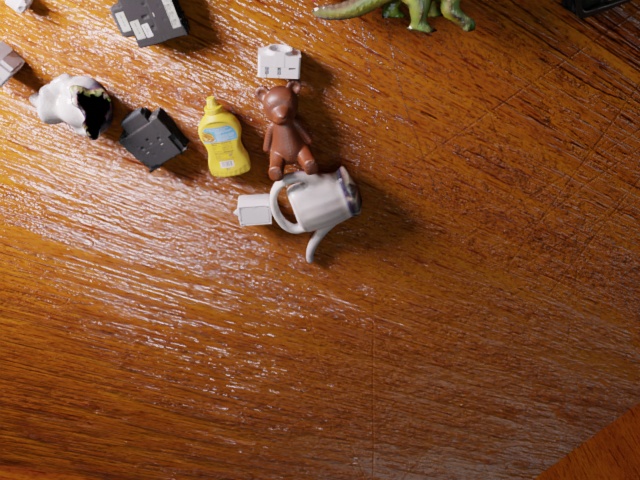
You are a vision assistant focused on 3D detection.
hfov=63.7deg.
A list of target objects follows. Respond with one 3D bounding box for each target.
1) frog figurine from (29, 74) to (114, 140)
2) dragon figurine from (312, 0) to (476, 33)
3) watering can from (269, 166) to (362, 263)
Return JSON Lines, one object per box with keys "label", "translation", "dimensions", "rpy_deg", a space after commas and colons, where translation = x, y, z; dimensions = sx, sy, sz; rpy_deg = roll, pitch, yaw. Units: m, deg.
{"label": "frog figurine", "translation": [-0.529, -0.286, 1.105], "dimensions": [0.160, 0.125, 0.134], "rpy_deg": [11, 145, 31]}
{"label": "dragon figurine", "translation": [0.197, -0.520, 0.968], "dimensions": [0.410, 0.125, 0.237], "rpy_deg": [-3, 137, -9]}
{"label": "watering can", "translation": [0.004, -0.067, 1.330], "dimensions": [0.224, 0.106, 0.340], "rpy_deg": [-19, 141, 6]}
